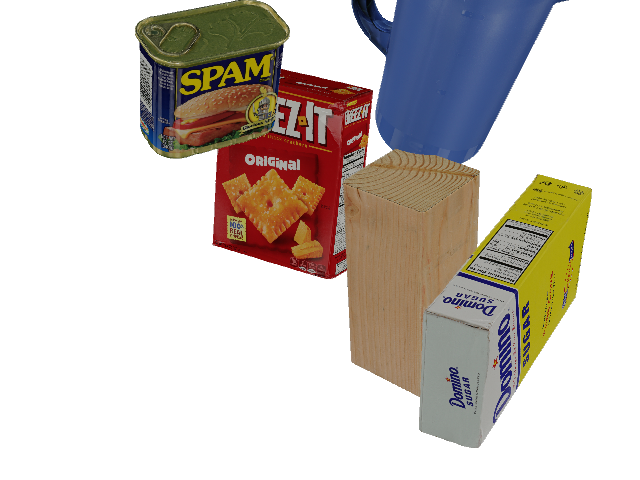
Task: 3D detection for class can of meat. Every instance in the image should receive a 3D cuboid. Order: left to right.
[{"bbox_3d":[-0.076,-0.111,0.743,0.102,0.084,0.057,-17,49,-25],"label":"can of meat"}]

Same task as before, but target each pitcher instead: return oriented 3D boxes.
[{"bbox_3d":[0.110,-0.180,0.923,0.144,0.149,0.243,-15,-31,-19],"label":"pitcher"}]

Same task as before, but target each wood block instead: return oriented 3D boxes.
[{"bbox_3d":[0.086,0.029,0.994,0.091,0.206,0.090,24,42,35],"label":"wood block"}]

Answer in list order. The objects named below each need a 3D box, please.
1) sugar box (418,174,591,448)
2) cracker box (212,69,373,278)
[{"bbox_3d":[0.118,0.040,0.665,0.048,0.093,0.176,15,37,24],"label":"sugar box"},{"bbox_3d":[-0.036,-0.079,1.214,0.164,0.214,0.072,17,25,26],"label":"cracker box"}]
